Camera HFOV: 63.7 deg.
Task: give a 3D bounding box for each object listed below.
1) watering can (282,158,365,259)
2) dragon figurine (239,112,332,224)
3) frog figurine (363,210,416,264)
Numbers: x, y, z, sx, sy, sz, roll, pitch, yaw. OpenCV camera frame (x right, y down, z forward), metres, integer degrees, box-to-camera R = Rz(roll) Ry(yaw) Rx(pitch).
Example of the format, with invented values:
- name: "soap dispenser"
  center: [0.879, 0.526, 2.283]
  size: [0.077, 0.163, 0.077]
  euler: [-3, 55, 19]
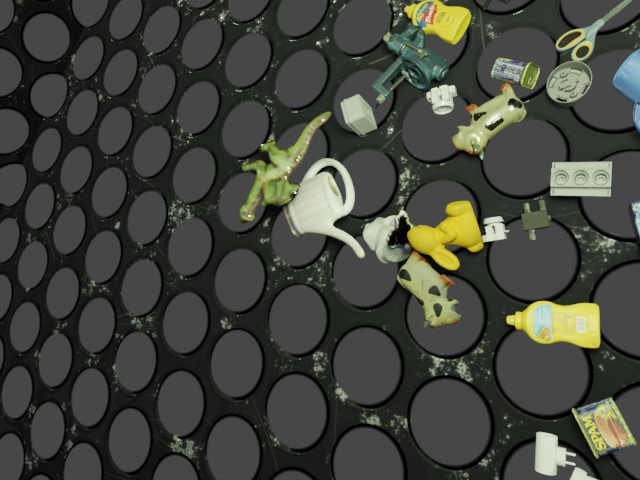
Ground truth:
- name: "watering can"
  center: [0.004, -0.074, 1.465]
  size: [0.222, 0.355, 0.103]
  euler: [-25, -32, 23]
- name: "dragon figurine"
  center: [-0.102, -0.192, 1.508]
  size: [0.406, 0.248, 0.120]
  euler: [-38, -45, 20]
- name: "frog figurine"
  center: [0.182, -0.001, 1.378]
  size: [0.122, 0.139, 0.158]
  euler: [18, -20, -23]
